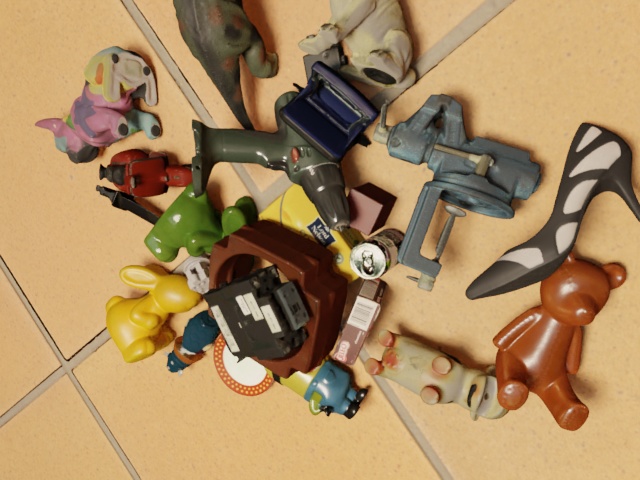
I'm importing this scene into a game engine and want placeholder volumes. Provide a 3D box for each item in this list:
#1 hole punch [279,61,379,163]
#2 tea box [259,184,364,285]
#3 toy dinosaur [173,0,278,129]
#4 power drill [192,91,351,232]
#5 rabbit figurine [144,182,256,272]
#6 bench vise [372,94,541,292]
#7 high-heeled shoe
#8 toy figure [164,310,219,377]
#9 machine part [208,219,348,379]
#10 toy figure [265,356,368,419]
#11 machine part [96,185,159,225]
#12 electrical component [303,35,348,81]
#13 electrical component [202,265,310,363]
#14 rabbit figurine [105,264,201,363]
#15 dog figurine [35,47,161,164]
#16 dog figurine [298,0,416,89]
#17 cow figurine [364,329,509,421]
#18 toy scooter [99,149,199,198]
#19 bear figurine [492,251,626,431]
[{"bbox_3d":[0.022,-0.183,0.727,0.142,0.116,0.092,37,124,-4],"label":"hole punch"},{"bbox_3d":[-0.002,-0.002,0.823,0.098,0.068,0.169,-40,83,29],"label":"tea box"},{"bbox_3d":[-0.155,-0.331,0.746,0.131,0.192,0.404,-12,96,29],"label":"toy dinosaur"},{"bbox_3d":[-0.073,-0.106,0.743,0.207,0.086,0.232,-7,62,-6],"label":"power drill"},{"bbox_3d":[-0.172,-0.010,0.897,0.170,0.121,0.159,41,111,-9],"label":"rabbit figurine"},{"bbox_3d":[0.153,-0.057,0.692,0.224,0.129,0.240,20,90,-2],"label":"bench vise"},{"bbox_3d":[0.264,-0.036,0.650,0.249,0.086,0.145,-28,65,10],"label":"high-heeled shoe"},{"bbox_3d":[-0.234,0.192,0.987,0.154,0.058,0.064,-51,41,30],"label":"toy figure"},{"bbox_3d":[-0.066,0.085,0.798,0.201,0.087,0.201,25,124,26],"label":"machine part"},{"bbox_3d":[-0.014,0.226,0.879,0.180,0.082,0.089,34,113,12],"label":"toy figure"},{"bbox_3d":[-0.331,-0.057,0.970,0.139,0.084,0.039,29,81,7],"label":"machine part"},{"bbox_3d":[0.009,-0.254,0.782,0.063,0.021,0.094,-5,100,26],"label":"electrical component"},{"bbox_3d":[-0.080,0.100,0.722,0.134,0.058,0.114,-17,101,40],"label":"electrical component"},{"bbox_3d":[-0.298,0.117,0.986,0.173,0.122,0.162,-32,78,14],"label":"rabbit figurine"},{"bbox_3d":[-0.397,-0.230,0.936,0.219,0.108,0.191,3,105,27],"label":"dog figurine"},{"bbox_3d":[0.079,-0.314,0.705,0.121,0.172,0.190,18,84,57],"label":"dog figurine"},{"bbox_3d":[0.177,0.198,0.767,0.195,0.127,0.085,18,88,37],"label":"cow figurine"},{"bbox_3d":[-0.304,-0.110,0.903,0.184,0.135,0.075,9,108,25],"label":"toy scooter"},{"bbox_3d":[0.305,0.116,0.676,0.120,0.132,0.195,22,115,-4],"label":"bear figurine"}]
